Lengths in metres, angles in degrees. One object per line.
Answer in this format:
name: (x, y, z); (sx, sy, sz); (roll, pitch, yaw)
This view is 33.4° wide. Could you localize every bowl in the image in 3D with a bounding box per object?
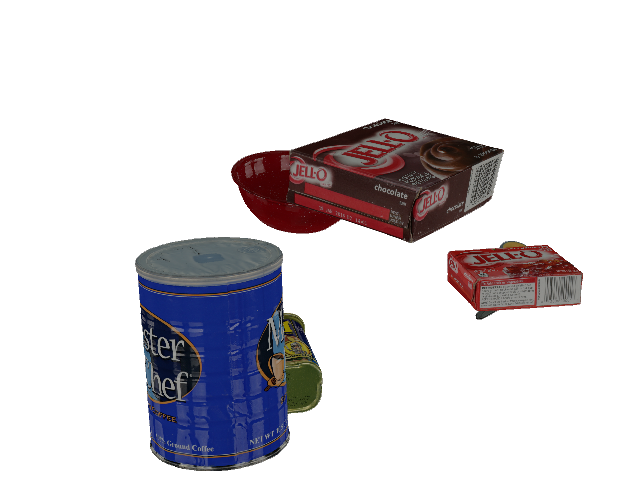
bowl: (-0.028, -0.052, 1.266); (0.162, 0.055, 0.162); (6, 26, -3)

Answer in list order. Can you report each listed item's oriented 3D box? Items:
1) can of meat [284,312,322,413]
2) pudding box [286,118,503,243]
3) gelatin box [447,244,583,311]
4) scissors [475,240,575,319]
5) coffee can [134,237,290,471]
can of meat: (-0.054, 0.113, 0.954); (0.102, 0.057, 0.084); (-5, 27, -13)
pudding box: (0.047, -0.040, 0.655); (0.090, 0.039, 0.113); (20, 24, 29)
gelatin box: (0.153, 0.028, 0.851); (0.089, 0.030, 0.073); (-3, 17, -9)
scissors: (0.192, 0.038, 1.109); (0.201, 0.016, 0.096); (-11, 37, -43)
coffee can: (-0.075, 0.078, 0.760); (0.103, 0.140, 0.103); (-2, 15, 0)
